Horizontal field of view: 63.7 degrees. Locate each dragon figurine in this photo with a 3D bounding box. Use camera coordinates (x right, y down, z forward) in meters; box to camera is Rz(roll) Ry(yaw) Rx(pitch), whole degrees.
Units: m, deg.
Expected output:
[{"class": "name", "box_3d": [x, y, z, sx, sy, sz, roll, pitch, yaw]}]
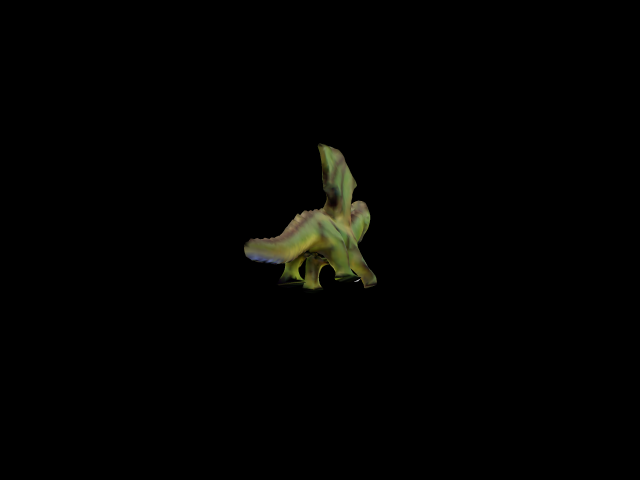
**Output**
[{"class": "dragon figurine", "box_3d": [0.003, -0.043, 0.850, 0.122, 0.246, 0.406, -8, -18, 23]}]
